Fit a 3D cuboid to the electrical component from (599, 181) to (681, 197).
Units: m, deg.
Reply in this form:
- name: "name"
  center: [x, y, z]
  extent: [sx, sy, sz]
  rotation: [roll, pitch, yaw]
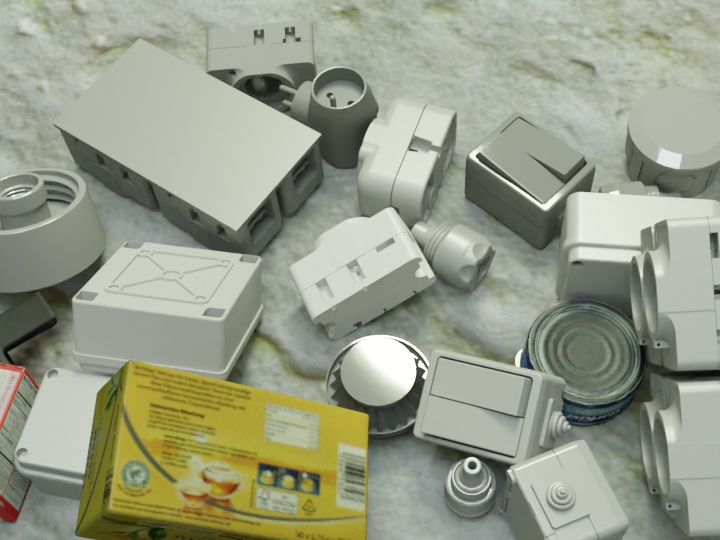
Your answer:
- name: "electrical component"
  center: [0.216, -0.051, 0.827]
  extent: [0.061, 0.035, 0.035]
  rotation: [-5, 59, -2]

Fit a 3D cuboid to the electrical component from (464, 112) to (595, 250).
- name: "electrical component"
  center: [0.135, -0.068, 0.826]
  extent: [0.096, 0.061, 0.062]
  rotation: [39, 69, 23]

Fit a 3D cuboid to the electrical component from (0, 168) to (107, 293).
- name: "electrical component"
  center: [-0.252, -0.038, 0.812]
  extent: [0.108, 0.060, 0.108]
  rotation: [-5, 34, 3]

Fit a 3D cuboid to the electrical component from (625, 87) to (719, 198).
- name: "electrical component"
  center: [0.248, -0.099, 0.843]
  extent: [0.080, 0.051, 0.080]
  rotation: [-2, 59, 3]

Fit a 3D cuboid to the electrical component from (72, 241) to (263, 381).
- name: "electrical component"
  center: [-0.133, 0.028, 0.763]
  extent: [0.109, 0.056, 0.108]
  rotation: [7, 25, 7]

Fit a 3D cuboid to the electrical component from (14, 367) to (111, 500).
- name: "electrical component"
  center: [-0.169, 0.117, 0.739]
  extent: [0.113, 0.057, 0.078]
  rotation: [9, 60, 9]

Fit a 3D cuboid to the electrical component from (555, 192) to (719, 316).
- name: "electrical component"
  center: [0.201, -0.008, 0.777]
  extent: [0.113, 0.078, 0.057]
  rotation: [4, 57, 6]

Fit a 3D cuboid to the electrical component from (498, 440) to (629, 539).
- name: "electrical component"
  center: [0.130, 0.151, 0.675]
  extent: [0.061, 0.096, 0.061]
  rotation: [-20, 60, -9]

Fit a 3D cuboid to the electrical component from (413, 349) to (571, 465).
- name: "electrical component"
  center: [0.091, 0.093, 0.711]
  extent: [0.096, 0.061, 0.061]
  rotation: [11, 85, 28]

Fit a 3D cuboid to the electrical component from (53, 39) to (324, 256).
- name: "electrical component"
  center: [-0.134, -0.094, 0.860]
  extent: [0.186, 0.060, 0.105]
  rotation: [30, 65, 20]

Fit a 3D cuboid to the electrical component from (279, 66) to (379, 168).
- name: "electrical component"
  center: [-0.029, -0.128, 0.864]
  extent: [0.079, 0.077, 0.044]
  rotation: [23, 64, 17]

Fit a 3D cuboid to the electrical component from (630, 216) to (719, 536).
- name: "electrical component"
  center: [0.212, 0.063, 0.674]
  extent: [0.060, 0.105, 0.186]
  rotation: [-4, 88, 6]

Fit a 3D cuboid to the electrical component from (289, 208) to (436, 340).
- name: "electrical component"
  center: [0.000, 0.000, 0.789]
  extent: [0.089, 0.050, 0.055]
  rotation: [-31, 61, 6]

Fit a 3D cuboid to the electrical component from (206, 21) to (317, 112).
- name: "electrical component"
  center: [-0.082, -0.169, 0.908]
  extent: [0.089, 0.050, 0.055]
  rotation: [-5, 59, 1]

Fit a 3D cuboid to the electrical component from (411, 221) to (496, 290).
- name: "electrical component"
  center: [0.067, -0.015, 0.810]
  extent: [0.062, 0.043, 0.043]
  rotation: [30, 66, 21]

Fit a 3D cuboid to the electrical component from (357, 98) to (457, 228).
- name: "electrical component"
  center: [0.035, -0.085, 0.848]
  extent: [0.059, 0.053, 0.095]
  rotation: [15, 61, 13]

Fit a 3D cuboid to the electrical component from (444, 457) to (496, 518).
- name: "electrical component"
  center: [0.073, 0.139, 0.706]
  extent: [0.035, 0.061, 0.035]
  rotation: [-2, 59, 3]
